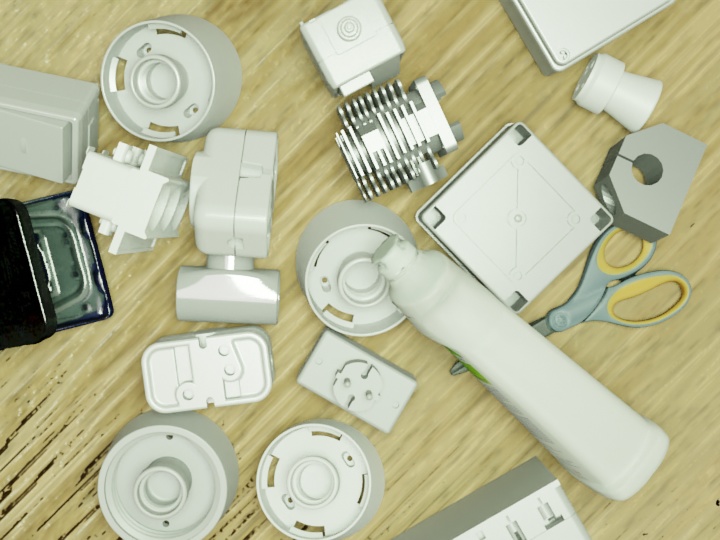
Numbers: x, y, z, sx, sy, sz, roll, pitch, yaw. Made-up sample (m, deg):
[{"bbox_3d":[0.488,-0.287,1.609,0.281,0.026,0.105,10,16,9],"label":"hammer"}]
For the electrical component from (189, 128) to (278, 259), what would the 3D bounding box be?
[{"bbox_3d":[-0.095,-0.059,0.809,0.059,0.053,0.095,4,55,-2],"label":"electrical component"}]

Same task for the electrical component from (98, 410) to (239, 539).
[{"bbox_3d":[-0.151,0.165,0.835,0.108,0.060,0.108,0,93,-1],"label":"electrical component"}]

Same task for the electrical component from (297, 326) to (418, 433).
[{"bbox_3d":[-0.002,0.087,0.827,0.083,0.075,0.047,30,92,-3],"label":"electrical component"}]

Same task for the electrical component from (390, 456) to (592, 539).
[{"bbox_3d":[0.076,0.222,0.820,0.186,0.105,0.060,-30,89,0],"label":"electrical component"}]

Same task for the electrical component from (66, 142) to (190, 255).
[{"bbox_3d":[-0.166,-0.055,0.791,0.063,0.121,0.078,22,93,0],"label":"electrical component"}]

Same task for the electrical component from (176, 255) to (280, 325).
[{"bbox_3d":[-0.101,0.002,0.835,0.077,0.044,0.079,3,93,-2],"label":"electrical component"}]

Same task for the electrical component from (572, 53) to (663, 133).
[{"bbox_3d":[0.199,-0.138,0.834,0.055,0.045,0.045,26,92,-2],"label":"electrical component"}]

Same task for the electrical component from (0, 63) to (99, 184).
[{"bbox_3d":[-0.250,-0.109,0.804,0.096,0.061,0.061,11,129,-2],"label":"electrical component"}]

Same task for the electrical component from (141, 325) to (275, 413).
[{"bbox_3d":[-0.115,0.075,0.831,0.095,0.059,0.053,-7,94,-1],"label":"electrical component"}]

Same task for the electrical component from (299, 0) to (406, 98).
[{"bbox_3d":[-0.004,-0.165,0.801,0.062,0.096,0.061,-28,94,1],"label":"electrical component"}]

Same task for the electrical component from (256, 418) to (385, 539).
[{"bbox_3d":[-0.032,0.167,0.849,0.099,0.064,0.099,-1,82,7],"label":"electrical component"}]

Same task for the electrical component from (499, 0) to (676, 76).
[{"bbox_3d":[0.165,-0.222,0.822,0.109,0.056,0.108,-31,94,0],"label":"electrical component"}]

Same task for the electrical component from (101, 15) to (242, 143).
[{"bbox_3d":[-0.146,-0.146,0.827,0.099,0.064,0.099,2,102,9],"label":"electrical component"}]

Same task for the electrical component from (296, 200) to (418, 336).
[{"bbox_3d":[0.000,0.000,0.840,0.099,0.064,0.099,-2,107,-5],"label":"electrical component"}]

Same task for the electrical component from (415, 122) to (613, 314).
[{"bbox_3d":[0.118,-0.040,0.832,0.109,0.056,0.108,-44,94,2],"label":"electrical component"}]
